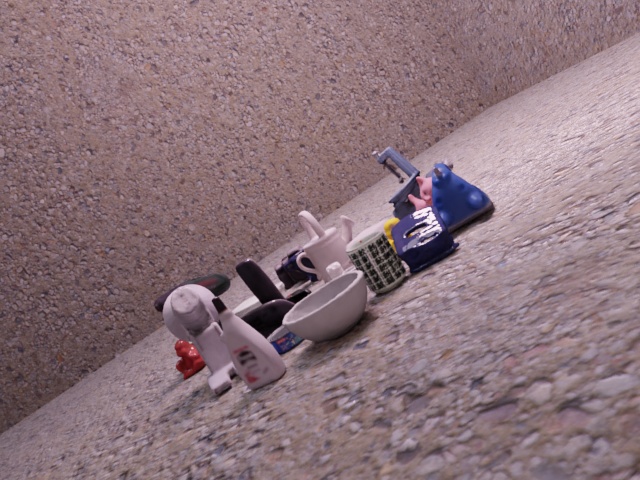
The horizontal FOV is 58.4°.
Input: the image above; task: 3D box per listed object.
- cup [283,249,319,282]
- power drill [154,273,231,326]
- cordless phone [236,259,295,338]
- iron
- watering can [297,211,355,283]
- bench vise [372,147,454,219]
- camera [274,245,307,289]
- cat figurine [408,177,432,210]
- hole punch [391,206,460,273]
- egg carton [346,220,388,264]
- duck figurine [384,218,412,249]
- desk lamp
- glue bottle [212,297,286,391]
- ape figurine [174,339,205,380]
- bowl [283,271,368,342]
[{"bbox_3d":[-0.036,0.077,1.604,0.117,0.095,0.092,-32,6,8],"label":"cup"},{"bbox_3d":[-0.292,0.190,1.476,0.075,0.208,0.230,-28,8,37],"label":"power drill"},{"bbox_3d":[-0.141,0.136,1.240,0.147,0.185,0.094,-30,7,24],"label":"cordless phone"},{"bbox_3d":[0.283,-0.111,1.236,0.118,0.141,0.258,-31,6,17],"label":"iron"},{"bbox_3d":[0.013,0.005,1.452,0.173,0.194,0.100,-37,7,-34],"label":"watering can"},{"bbox_3d":[0.254,-0.179,1.566,0.207,0.220,0.121,-32,6,11],"label":"bench vise"},{"bbox_3d":[-0.075,0.081,1.756,0.143,0.101,0.137,-32,6,9],"label":"camera"},{"bbox_3d":[0.266,-0.105,1.395,0.067,0.118,0.127,-37,7,-33],"label":"cat figurine"},{"bbox_3d":[0.194,-0.004,1.081,0.108,0.091,0.101,-31,6,15],"label":"hole punch"},{"bbox_3d":[0.131,0.010,1.405,0.107,0.069,0.151,-28,8,38],"label":"egg carton"},{"bbox_3d":[0.170,-0.006,1.250,0.078,0.086,0.104,-36,7,-27],"label":"duck figurine"},{"bbox_3d":[-0.235,0.187,1.173,0.118,0.213,0.203,-34,6,-16],"label":"desk lamp"},{"bbox_3d":[-0.133,0.170,0.974,0.078,0.173,0.037,-30,7,23],"label":"glue bottle"},{"bbox_3d":[-0.331,0.290,1.432,0.077,0.092,0.076,-26,9,47],"label":"ape figurine"},{"bbox_3d":[0.022,0.127,0.996,0.167,0.075,0.167,-32,6,4],"label":"bowl"}]
